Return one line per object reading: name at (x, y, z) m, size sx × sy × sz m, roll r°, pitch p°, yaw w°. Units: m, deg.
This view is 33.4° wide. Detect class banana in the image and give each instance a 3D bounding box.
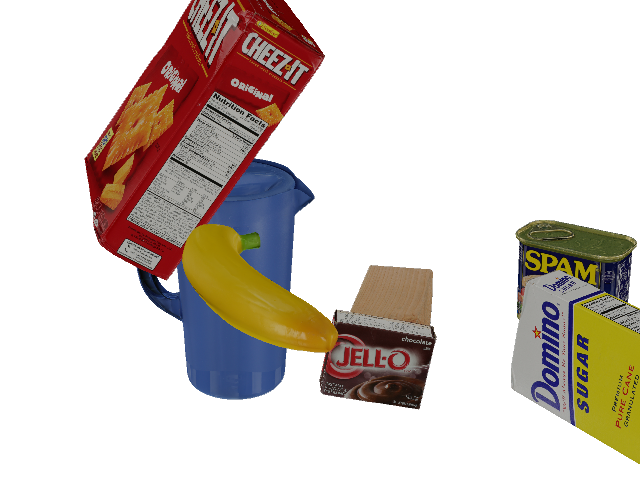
banana at (-0.050, 0.023, 0.687) m, size 0.069 × 0.037 × 0.198 m, roll -6°, pitch 22°, yaw -16°

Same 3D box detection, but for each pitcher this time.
pitcher at (-0.102, 0.041, 1.131) m, size 0.149 × 0.243 × 0.144 m, roll 21°, pitch 30°, yaw 39°

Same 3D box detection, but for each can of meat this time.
can of meat at (0.225, 0.036, 0.951) m, size 0.102 × 0.084 × 0.057 m, roll 14°, pitch 27°, yaw 35°

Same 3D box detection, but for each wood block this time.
wood block at (0.091, 0.110, 1.387) m, size 0.091 × 0.090 × 0.206 m, roll 4°, pitch 20°, yaw 10°

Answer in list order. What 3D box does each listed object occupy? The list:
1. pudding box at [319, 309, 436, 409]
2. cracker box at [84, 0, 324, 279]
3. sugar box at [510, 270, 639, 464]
pudding box at (0.062, 0.129, 1.161) m, size 0.113 × 0.090 × 0.039 m, roll 8°, pitch 23°, yaw -4°
cracker box at (-0.101, -0.101, 0.840) m, size 0.072 × 0.214 × 0.164 m, roll 28°, pitch 18°, yaw -27°
sugar box at (0.212, 0.096, 0.732) m, size 0.048 × 0.093 × 0.176 m, roll -16°, pitch 30°, yaw -39°
